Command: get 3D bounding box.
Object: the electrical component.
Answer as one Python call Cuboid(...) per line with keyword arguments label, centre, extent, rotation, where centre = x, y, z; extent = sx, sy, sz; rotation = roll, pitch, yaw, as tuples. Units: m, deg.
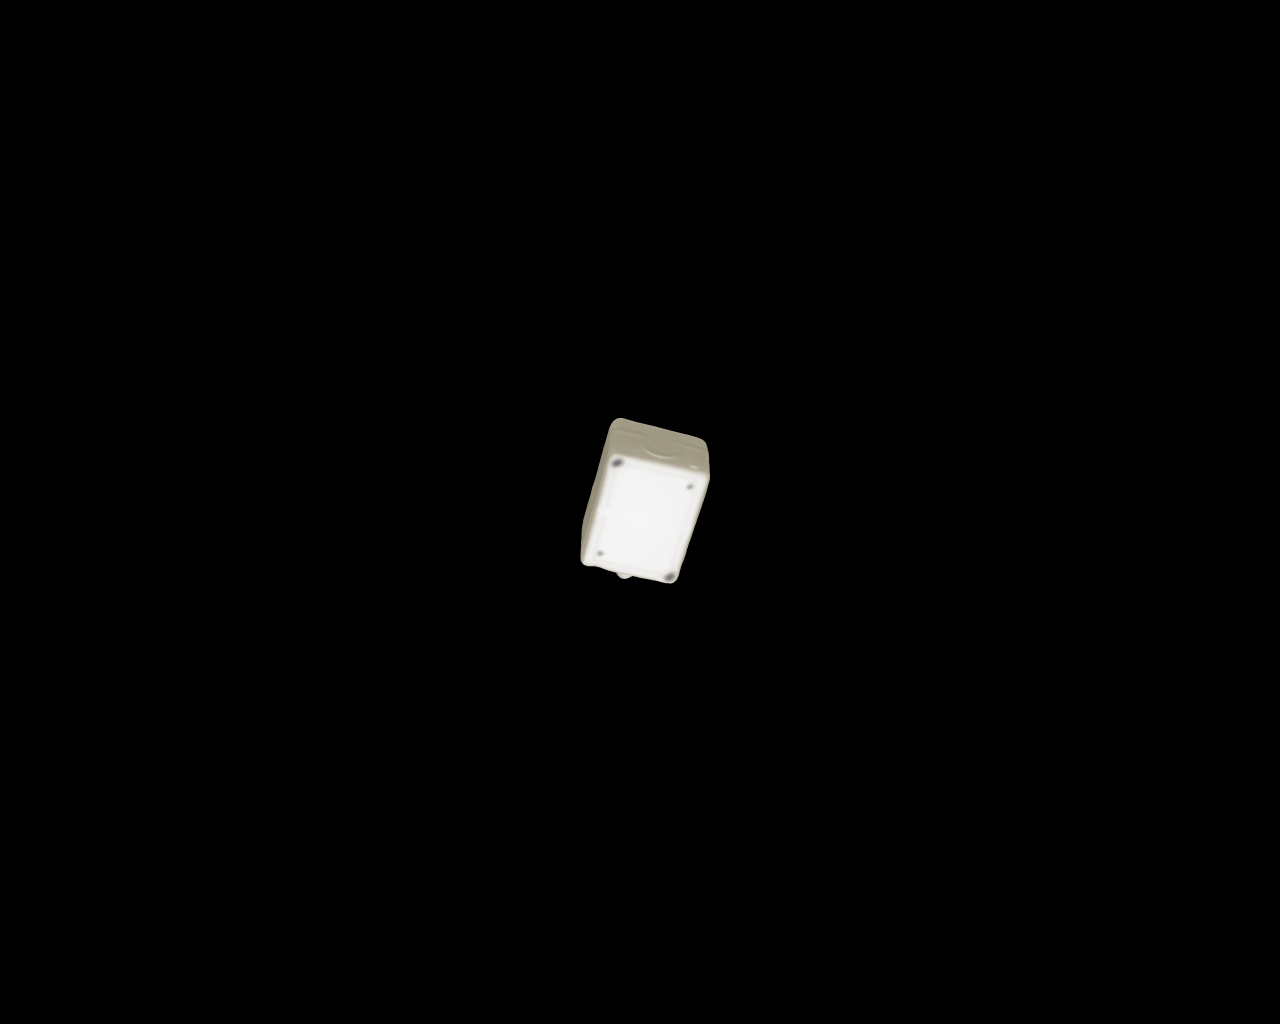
Cuboid(label="electrical component", centre=(0.001, -0.003, 0.650), extent=(0.062, 0.096, 0.061), rotation=(13, 28, -7))
